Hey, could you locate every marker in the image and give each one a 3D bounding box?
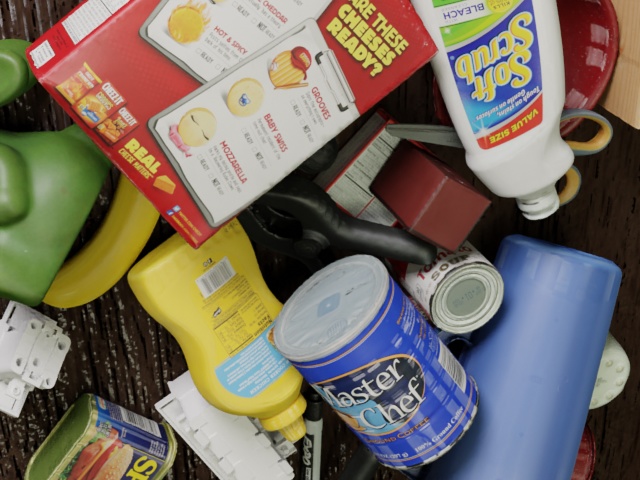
[{"bbox_3d":[-0.007,0.189,0.986,0.020,0.020,0.121,-8,120,-19],"label":"marker"}]

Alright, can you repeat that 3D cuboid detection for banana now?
[{"bbox_3d":[-0.156,-0.018,0.799,0.069,0.037,0.198,29,104,-33],"label":"banana"}]

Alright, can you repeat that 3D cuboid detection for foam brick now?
[{"bbox_3d":[0.085,-0.034,0.827,0.052,0.078,0.051,25,105,-32],"label":"foam brick"}]

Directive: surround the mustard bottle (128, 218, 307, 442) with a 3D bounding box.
[{"bbox_3d":[-0.064,0.079,0.839,0.096,0.058,0.191,-40,109,-30],"label":"mustard bottle"}]

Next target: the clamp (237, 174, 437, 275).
[{"bbox_3d":[-0.006,0.001,0.855,0.171,0.039,0.120,29,132,-12],"label":"clamp"}]

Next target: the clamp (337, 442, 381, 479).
[{"bbox_3d":[0.020,0.275,1.028,0.210,0.036,0.164,-43,140,12],"label":"clamp"}]

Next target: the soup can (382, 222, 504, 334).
[{"bbox_3d":[0.101,0.025,0.889,0.068,0.102,0.068,-10,121,-17],"label":"soup can"}]

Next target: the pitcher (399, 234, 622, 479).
[{"bbox_3d":[0.168,0.120,0.931,0.149,0.145,0.243,14,93,-53],"label":"pitcher"}]

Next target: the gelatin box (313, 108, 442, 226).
[{"bbox_3d":[0.047,-0.052,0.869,0.073,0.030,0.089,37,99,-32],"label":"gelatin box"}]

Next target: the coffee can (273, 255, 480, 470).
[{"bbox_3d":[0.045,0.096,0.830,0.103,0.103,0.140,-39,117,1],"label":"coffee can"}]

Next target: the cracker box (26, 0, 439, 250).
[{"bbox_3d":[-0.054,-0.123,0.690,0.213,0.072,0.164,-40,127,0],"label":"cracker box"}]

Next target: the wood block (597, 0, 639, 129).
[{"bbox_3d":[0.274,-0.205,0.841,0.090,0.091,0.206,-11,121,-17],"label":"wood block"}]

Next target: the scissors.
[{"bbox_3d":[0.140,-0.061,0.845,0.201,0.016,0.096,-9,125,-18],"label":"scissors"}]

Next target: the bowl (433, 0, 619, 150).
[{"bbox_3d":[0.152,-0.146,0.841,0.162,0.055,0.162,-11,125,-16],"label":"bowl"}]

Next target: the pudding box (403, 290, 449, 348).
[{"bbox_3d":[0.059,0.110,0.957,0.113,0.039,0.090,-34,125,-3],"label":"pudding box"}]

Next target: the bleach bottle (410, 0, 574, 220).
[{"bbox_3d":[0.133,-0.126,0.755,0.103,0.068,0.251,-15,121,15],"label":"bleach bottle"}]

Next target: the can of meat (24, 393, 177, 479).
[{"bbox_3d":[-0.183,0.185,0.889,0.083,0.057,0.102,32,102,-31],"label":"can of meat"}]

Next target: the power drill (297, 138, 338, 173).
[{"bbox_3d":[-0.017,-0.153,0.769,0.184,0.057,0.188,29,103,-35],"label":"power drill"}]

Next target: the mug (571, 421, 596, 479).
[{"bbox_3d":[0.209,0.215,1.037,0.081,0.117,0.093,16,134,-24],"label":"mug"}]
